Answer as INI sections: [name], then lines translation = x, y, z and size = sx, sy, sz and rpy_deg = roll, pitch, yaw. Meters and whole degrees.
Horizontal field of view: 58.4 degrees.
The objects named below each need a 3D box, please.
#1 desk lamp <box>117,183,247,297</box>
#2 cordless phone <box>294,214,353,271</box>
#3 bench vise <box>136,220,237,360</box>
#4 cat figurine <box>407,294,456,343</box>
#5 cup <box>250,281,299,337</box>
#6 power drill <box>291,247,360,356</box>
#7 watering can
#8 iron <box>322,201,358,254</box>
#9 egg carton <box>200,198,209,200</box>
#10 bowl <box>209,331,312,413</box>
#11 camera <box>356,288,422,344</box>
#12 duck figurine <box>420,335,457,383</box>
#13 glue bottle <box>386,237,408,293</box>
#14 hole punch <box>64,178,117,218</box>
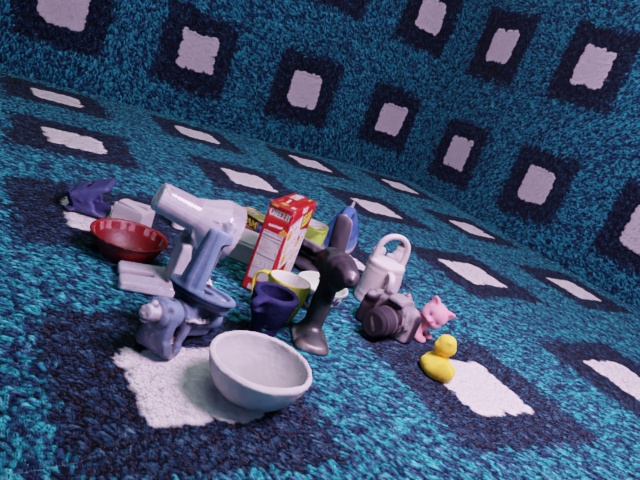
[desk lamp]
translation = -0.267, 0.003, 1.118
size = 0.204, 0.213, 0.117
rpy_deg = 13, 18, -27
[cordless phone]
translation = 0.014, 0.005, 1.516
size = 0.147, 0.185, 0.094
rpy_deg = 30, 18, 29
[bench vise]
translation = -0.199, 0.081, 0.939
size = 0.121, 0.220, 0.207
rpy_deg = 21, 16, 2
[cat figurine]
translation = 0.252, 0.178, 1.372
size = 0.127, 0.118, 0.067
rpy_deg = 30, 18, 29
[cup]
translation = -0.103, 0.141, 1.090
size = 0.091, 0.095, 0.118
rpy_deg = 28, 17, 23
[power drill]
translation = 0.014, 0.113, 1.120
size = 0.076, 0.208, 0.229
rpy_deg = 17, 16, -13
[watering can]
translation = 0.164, 0.070, 1.475
size = 0.101, 0.194, 0.172
rpy_deg = 9, 20, -35
[iron]
translation = 0.071, -0.039, 1.813
size = 0.118, 0.141, 0.258
rpy_deg = 22, 16, 4
[egg carton]
translation = -0.296, -0.062, 1.557
size = 0.108, 0.069, 0.149
rpy_deg = 6, 22, -42
[bowl]
translation = -0.101, 0.214, 0.888
size = 0.167, 0.075, 0.167
rpy_deg = 19, 16, -5
[camera]
translation = 0.145, 0.166, 1.306
size = 0.142, 0.101, 0.137
rpy_deg = 31, 19, 31
[duck figurine]
translation = 0.262, 0.246, 1.220
size = 0.077, 0.086, 0.104
rpy_deg = 20, 16, -2
[glue bottle]
translation = 0.200, 0.070, 1.558
size = 0.078, 0.173, 0.037
rpy_deg = 17, 16, -12
[hole punch]
translation = -0.546, -0.112, 1.369
size = 0.101, 0.091, 0.108
rpy_deg = 17, 16, -14
